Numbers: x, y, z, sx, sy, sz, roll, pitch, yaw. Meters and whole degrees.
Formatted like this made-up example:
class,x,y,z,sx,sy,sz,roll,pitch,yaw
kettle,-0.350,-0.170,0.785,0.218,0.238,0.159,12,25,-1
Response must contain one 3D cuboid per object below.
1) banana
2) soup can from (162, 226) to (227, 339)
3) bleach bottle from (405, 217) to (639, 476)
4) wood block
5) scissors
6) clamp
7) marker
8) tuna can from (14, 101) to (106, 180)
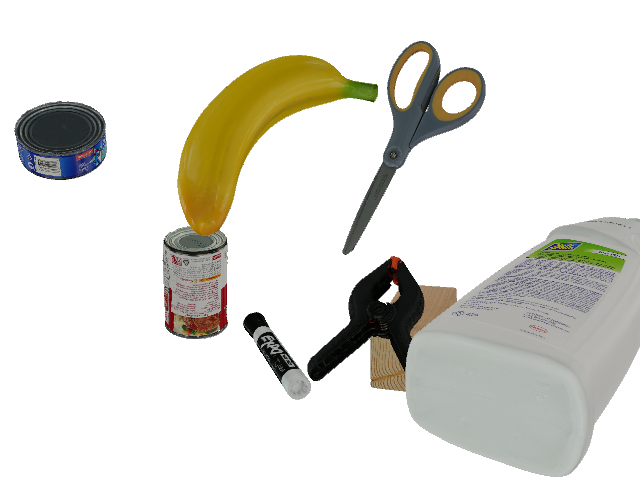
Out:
class,x,y,z,sx,sy,sz,roll,pitch,yaw
banana,-0.038,-0.071,0.658,0.070,0.037,0.197,24,43,22
soup can,-0.132,0.044,1.132,0.068,0.102,0.068,2,24,-1
bleach bottle,0.150,0.040,0.619,0.103,0.068,0.250,14,27,31
wood block,0.142,0.143,1.594,0.091,0.090,0.205,4,18,16
scissors,0.085,-0.077,0.930,0.096,0.202,0.016,9,-11,17
clamp,0.071,0.088,1.091,0.120,0.171,0.039,16,-38,17
marker,-0.036,0.088,0.838,0.020,0.020,0.121,0,21,-22
tuna can,-0.251,-0.097,1.036,0.086,0.034,0.086,2,42,-2
